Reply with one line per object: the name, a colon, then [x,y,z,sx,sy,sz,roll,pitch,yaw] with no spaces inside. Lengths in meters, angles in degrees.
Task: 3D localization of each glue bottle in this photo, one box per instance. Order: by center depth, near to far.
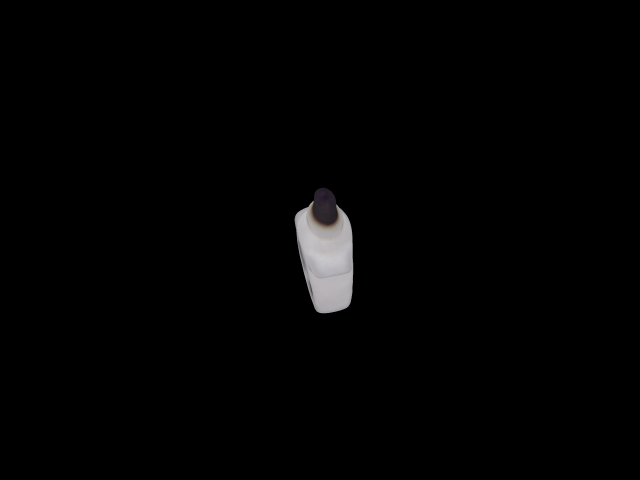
glue bottle: [0.004,0.001,0.400,0.037,0.173,0.078,-13,74,-3]
